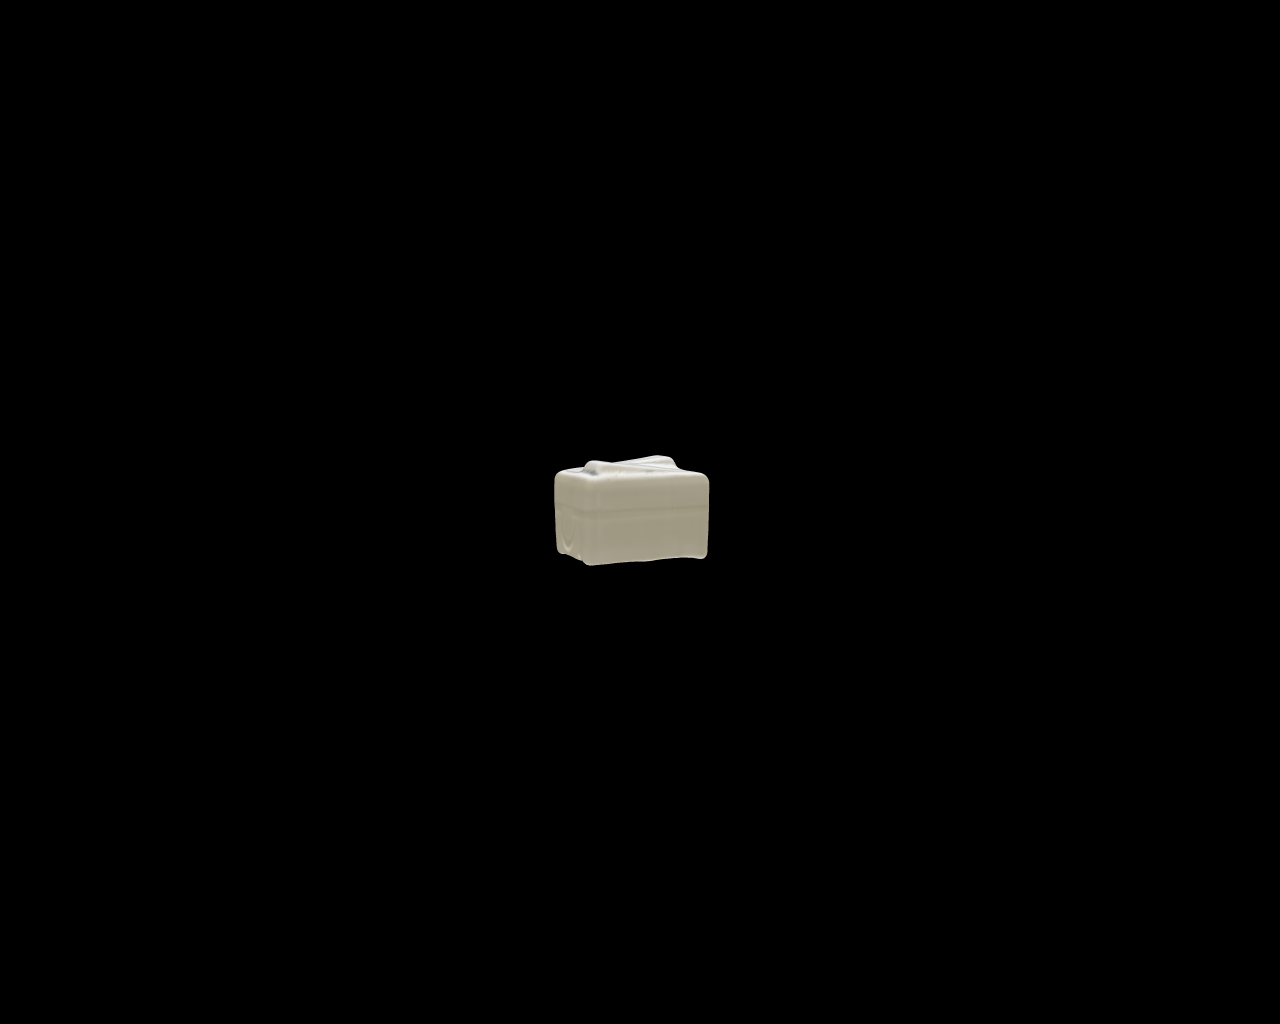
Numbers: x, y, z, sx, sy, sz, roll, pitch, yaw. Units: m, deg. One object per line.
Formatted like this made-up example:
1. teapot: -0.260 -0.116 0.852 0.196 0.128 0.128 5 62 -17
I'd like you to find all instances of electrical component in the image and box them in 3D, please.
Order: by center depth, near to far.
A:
1. electrical component: 0.001 -0.003 0.650 0.096 0.061 0.062 -3 8 -22
